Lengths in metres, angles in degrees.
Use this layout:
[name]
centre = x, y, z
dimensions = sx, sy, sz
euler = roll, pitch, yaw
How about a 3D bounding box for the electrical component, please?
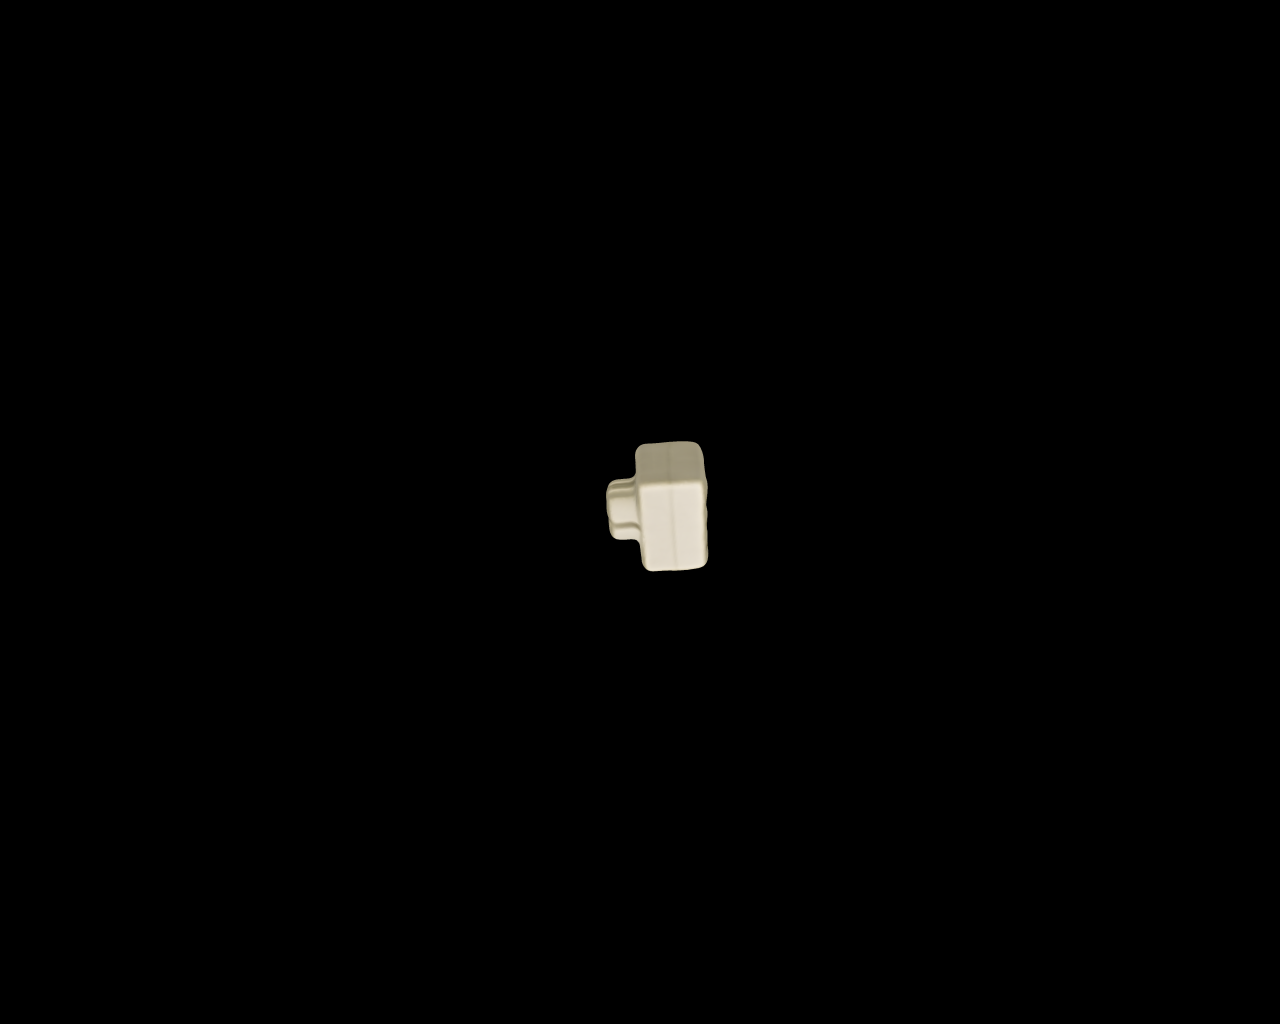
[electrical component]
centre = 0.001, -0.003, 0.650
dimensions = 0.077, 0.065, 0.047
euler = -3, 36, 2
